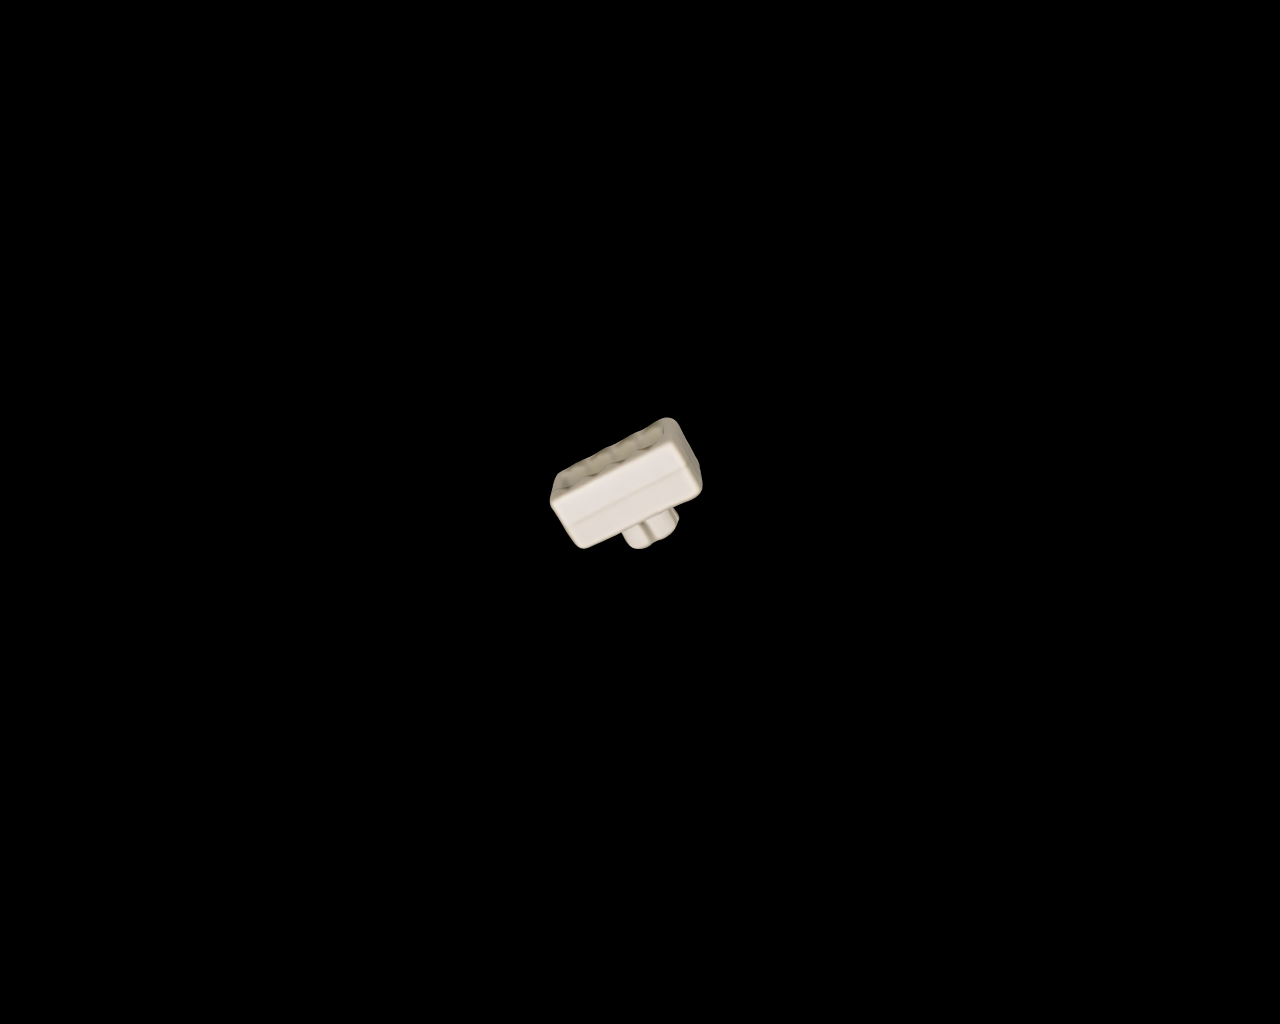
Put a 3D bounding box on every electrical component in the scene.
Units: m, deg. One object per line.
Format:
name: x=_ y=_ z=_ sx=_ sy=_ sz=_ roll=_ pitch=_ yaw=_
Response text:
electrical component: x=0.001 y=-0.003 z=0.650 sx=0.083 sy=0.075 sz=0.047 roll=-26 pitch=21 yaw=11
